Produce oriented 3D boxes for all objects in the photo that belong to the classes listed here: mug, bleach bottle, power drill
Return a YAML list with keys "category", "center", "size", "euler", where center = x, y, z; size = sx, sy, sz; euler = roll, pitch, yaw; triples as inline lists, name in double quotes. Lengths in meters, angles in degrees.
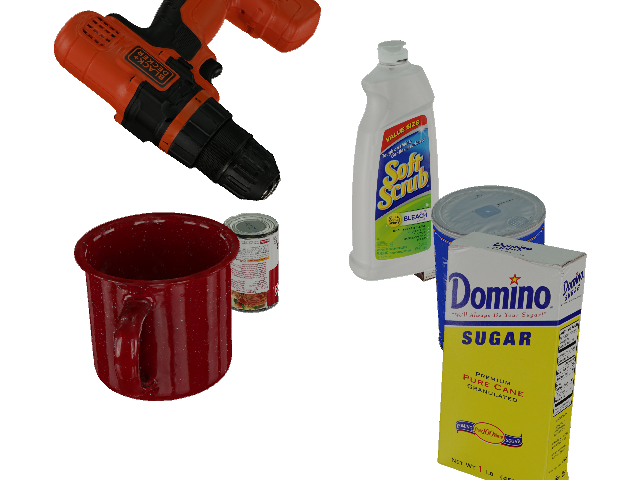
- category: "mug"
  center: [-0.094, 0.044, 0.609]
  size: [0.093, 0.081, 0.117]
  euler: [3, 26, 4]
- category: "bleach bottle"
  center: [0.075, -0.087, 1.147]
  size: [0.102, 0.251, 0.068]
  euler: [-10, 23, -12]
- category: "power drill"
  center: [-0.074, -0.133, 0.788]
  size: [0.057, 0.184, 0.187]
  euler: [-48, 4, 48]

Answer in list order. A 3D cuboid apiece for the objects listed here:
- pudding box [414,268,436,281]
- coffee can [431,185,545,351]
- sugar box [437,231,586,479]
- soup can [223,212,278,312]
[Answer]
- category: "pudding box"
  center: [0.177, 0.016, 1.597]
  size: [0.113, 0.039, 0.090]
  euler: [-18, 27, -21]
- category: "coffee can"
  center: [0.158, 0.033, 0.997]
  size: [0.103, 0.140, 0.103]
  euler: [-5, 28, 3]
- category: "sugar box"
  center: [0.136, 0.088, 0.772]
  size: [0.093, 0.176, 0.048]
  euler: [12, 21, 37]
- category: "soup can"
  center: [-0.084, 0.026, 1.279]
  size: [0.068, 0.102, 0.068]
  euler: [1, 25, -1]
